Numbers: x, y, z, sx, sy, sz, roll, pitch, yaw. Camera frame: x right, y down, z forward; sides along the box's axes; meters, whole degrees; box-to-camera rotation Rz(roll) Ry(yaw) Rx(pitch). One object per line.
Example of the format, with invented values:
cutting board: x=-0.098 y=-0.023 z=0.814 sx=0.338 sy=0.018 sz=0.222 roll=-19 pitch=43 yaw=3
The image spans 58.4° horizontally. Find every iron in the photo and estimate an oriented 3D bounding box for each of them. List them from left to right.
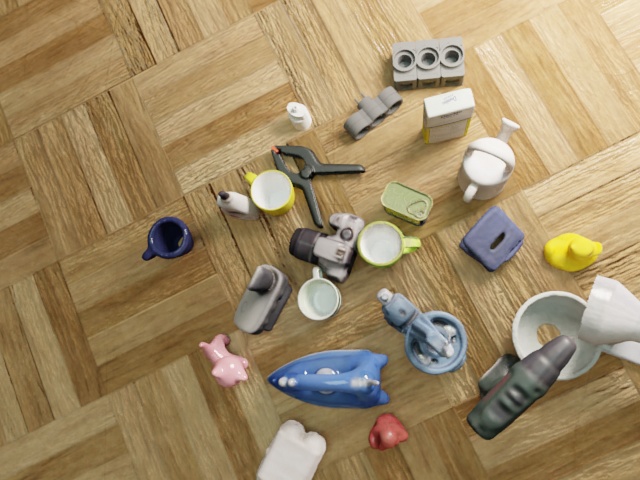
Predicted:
iron: x=0.005 y=0.279 z=1.128 sx=0.258 sy=0.141 sz=0.119 roll=-3 pitch=80 yaw=8

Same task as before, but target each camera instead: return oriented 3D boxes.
camera: x=0.011 y=0.004 z=1.196 sx=0.136 sy=0.101 sz=0.143 roll=18 pitch=83 yaw=11

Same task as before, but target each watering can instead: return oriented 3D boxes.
watering can: x=0.331 y=-0.157 z=1.127 sx=0.100 sy=0.194 sz=0.173 roll=8 pitch=82 yaw=10

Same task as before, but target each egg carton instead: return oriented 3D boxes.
egg carton: x=-0.059 y=0.444 z=1.146 sx=0.107 sy=0.069 sz=0.150 roll=25 pitch=85 yaw=12

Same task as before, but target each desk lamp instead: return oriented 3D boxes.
desk lamp: x=0.555 y=0.152 z=1.030 sx=0.203 sy=0.214 sz=0.118 roll=20 pitch=84 yaw=12

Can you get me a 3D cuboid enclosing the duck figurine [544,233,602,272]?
duck figurine: x=0.500 y=0.020 z=1.127 sx=0.104 sy=0.086 sz=0.077 roll=-1 pitch=80 yaw=9

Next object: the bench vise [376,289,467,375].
bench vise: x=0.184 y=0.178 z=1.078 sx=0.207 sy=0.220 sz=0.121 roll=24 pitch=85 yaw=12

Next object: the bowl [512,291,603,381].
bowl: x=0.452 y=0.185 z=1.111 sx=0.167 sy=0.075 sz=0.167 roll=-1 pitch=80 yaw=8

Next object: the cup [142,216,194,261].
cup: x=-0.324 y=0.011 z=1.248 sx=0.118 sy=0.095 sz=0.091 roll=-40 pitch=77 yaw=0

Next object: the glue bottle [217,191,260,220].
glue bottle: x=-0.181 y=-0.078 z=1.202 sx=0.078 sy=0.173 sz=0.037 roll=4 pitch=81 yaw=10

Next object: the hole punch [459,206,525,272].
hole punch: x=0.349 y=-0.001 z=1.150 sx=0.101 sy=0.091 sz=0.109 roll=41 pitch=88 yaw=13

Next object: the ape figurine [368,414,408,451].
ape figurine: x=0.133 y=0.382 z=1.117 sx=0.077 sy=0.092 sz=0.076 roll=4 pitch=81 yaw=9

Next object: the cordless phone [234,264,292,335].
cordless phone: x=-0.132 y=0.117 z=1.155 sx=0.094 sy=0.185 sz=0.148 roll=22 pitch=84 yaw=12

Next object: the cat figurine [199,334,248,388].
cat figurine: x=-0.200 y=0.254 z=1.176 sx=0.067 sy=0.118 sz=0.127 roll=-46 pitch=77 yaw=-1

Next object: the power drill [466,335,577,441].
power drill: x=0.357 y=0.260 z=1.044 sx=0.075 sy=0.208 sz=0.230 roll=43 pitch=89 yaw=13
